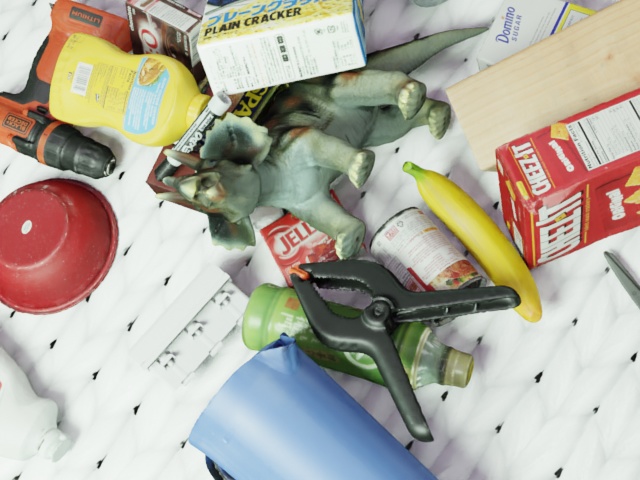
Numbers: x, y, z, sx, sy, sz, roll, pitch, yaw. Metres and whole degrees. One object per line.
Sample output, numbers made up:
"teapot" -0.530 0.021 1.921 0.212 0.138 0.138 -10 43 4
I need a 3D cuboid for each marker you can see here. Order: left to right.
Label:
"marker" -0.131 -0.101 1.079 0.121 0.020 0.020 -46 63 29

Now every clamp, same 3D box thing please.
"clamp" 0.056 0.082 0.968 0.210 0.036 0.164 19 63 23

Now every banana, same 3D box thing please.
"banana" 0.153 0.000 1.042 0.198 0.069 0.037 49 121 12

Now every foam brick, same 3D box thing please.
"foam brick" -0.134 -0.063 1.136 0.078 0.053 0.051 19 75 20

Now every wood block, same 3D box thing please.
"wood block" 0.238 -0.148 1.024 0.206 0.090 0.090 -26 82 21

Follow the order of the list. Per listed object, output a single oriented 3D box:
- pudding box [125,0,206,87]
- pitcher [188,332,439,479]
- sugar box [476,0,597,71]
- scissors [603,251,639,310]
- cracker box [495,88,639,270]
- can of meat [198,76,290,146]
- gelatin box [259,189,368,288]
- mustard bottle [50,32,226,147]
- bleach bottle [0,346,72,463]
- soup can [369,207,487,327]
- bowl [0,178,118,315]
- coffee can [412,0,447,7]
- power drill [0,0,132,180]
"pudding box" -0.163 -0.208 1.164 0.090 0.113 0.039 29 54 21
"pitcher" 0.007 0.213 0.958 0.243 0.149 0.145 40 79 11
"sugar box" 0.261 -0.191 1.099 0.176 0.048 0.093 24 81 22
"scissors" 0.344 0.087 0.993 0.096 0.016 0.202 -17 67 4
"cracker box" 0.277 -0.063 0.984 0.214 0.164 0.072 -23 65 3
"can of meat" -0.090 -0.139 1.153 0.084 0.057 0.102 28 78 23
"gelatin box" -0.007 0.001 1.094 0.089 0.030 0.073 -29 68 0
"mustard bottle" -0.185 -0.150 1.117 0.192 0.058 0.096 18 92 18
"bleach bottle" -0.355 0.143 1.105 0.251 0.068 0.102 31 80 19
"soup can" 0.104 0.025 1.041 0.068 0.068 0.102 -39 66 -4
"bowl" -0.303 -0.003 1.150 0.162 0.055 0.162 -4 69 11
"coffee can" 0.099 -0.337 1.158 0.103 0.102 0.140 -36 67 -2
"power drill" -0.279 -0.171 1.207 0.184 0.057 0.187 22 75 15
